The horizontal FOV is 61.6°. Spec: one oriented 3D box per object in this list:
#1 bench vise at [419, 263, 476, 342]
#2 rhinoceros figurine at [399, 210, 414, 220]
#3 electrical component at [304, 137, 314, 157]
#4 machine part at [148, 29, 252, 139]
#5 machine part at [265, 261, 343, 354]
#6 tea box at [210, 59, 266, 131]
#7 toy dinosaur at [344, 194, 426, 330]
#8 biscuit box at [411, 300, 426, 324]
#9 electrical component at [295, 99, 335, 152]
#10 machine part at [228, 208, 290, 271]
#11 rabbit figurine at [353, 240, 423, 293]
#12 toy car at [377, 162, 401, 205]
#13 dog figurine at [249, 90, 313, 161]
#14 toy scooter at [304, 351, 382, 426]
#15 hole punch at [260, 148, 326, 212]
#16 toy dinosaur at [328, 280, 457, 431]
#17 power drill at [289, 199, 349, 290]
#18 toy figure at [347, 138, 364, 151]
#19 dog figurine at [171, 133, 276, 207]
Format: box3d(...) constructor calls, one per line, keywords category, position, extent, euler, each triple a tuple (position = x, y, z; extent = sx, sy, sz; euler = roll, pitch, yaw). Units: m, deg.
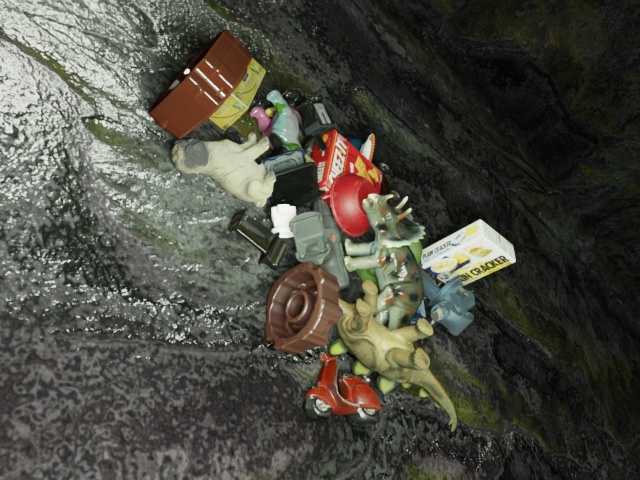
box3d(category="bench vise", position=(0.314, 0.142, 1.450), extent=(0.223, 0.128, 0.241), euler=(-22, 61, -43))
box3d(category="rhinoceros figurine", position=(0.205, -0.017, 1.430), extent=(0.190, 0.112, 0.073), euler=(23, 40, -64))
box3d(category="electrical component", position=(-0.016, -0.216, 1.389), extent=(0.078, 0.045, 0.102), euler=(38, 42, -28))
box3d(category="machine part", position=(-0.239, -0.310, 1.082), extent=(0.087, 0.201, 0.201), euler=(41, 40, -24))
box3d(category="machine part", position=(-0.034, 0.130, 1.026), extent=(0.056, 0.179, 0.179), euler=(29, 45, -37))
box3d(category="tea box", position=(-0.196, -0.344, 1.241), extent=(0.068, 0.098, 0.170), euler=(38, 40, -25))
box3d(category="toy dinosaur", position=(0.167, 0.088, 1.213), extent=(0.131, 0.192, 0.404), euler=(-41, 116, -76))
box3d(category="biscuit box", position=(0.225, 0.122, 1.402), extent=(0.059, 0.063, 0.203), euler=(27, 47, -35))
box3d(category="electrical component", position=(-0.004, -0.274, 1.279), extent=(0.075, 0.048, 0.119), euler=(-16, 81, -53))
box3d(category="machine part", position=(-0.127, -0.002, 1.118), extent=(0.138, 0.039, 0.084), euler=(43, 53, -18))
box3d(category="rabbit figurine", position=(0.179, 0.059, 1.307), extent=(0.121, 0.170, 0.159), euler=(-8, 70, -50))
box3d(category="toy car", position=(0.172, -0.130, 1.467), extent=(0.053, 0.089, 0.202), euler=(23, 31, -26))
box3d(category="dog figurine", position=(-0.069, -0.245, 1.309), extent=(0.191, 0.108, 0.219), euler=(-24, 87, -55))
box3d(category="toy scooter", position=(0.045, 0.295, 1.072), extent=(0.184, 0.075, 0.135), euler=(20, 50, -33))
box3d(category="hole punch", position=(-0.068, -0.136, 1.207), extent=(0.142, 0.115, 0.092), euler=(-21, 45, -17))
box3d(category="toy dinosaur", position=(0.145, 0.234, 1.114), extent=(0.471, 0.198, 0.105), euler=(43, 48, -2))
box3d(category="power drill", position=(-0.002, -0.004, 1.188), extent=(0.207, 0.086, 0.232), euler=(48, 28, -75))
box3d(category="toy figure", position=(0.071, -0.244, 1.496), extent=(0.064, 0.057, 0.154), euler=(29, 35, 22))
box3d(category="dog figurine", position=(-0.202, -0.133, 1.110), extent=(0.190, 0.121, 0.172), euler=(-16, 102, -23))
